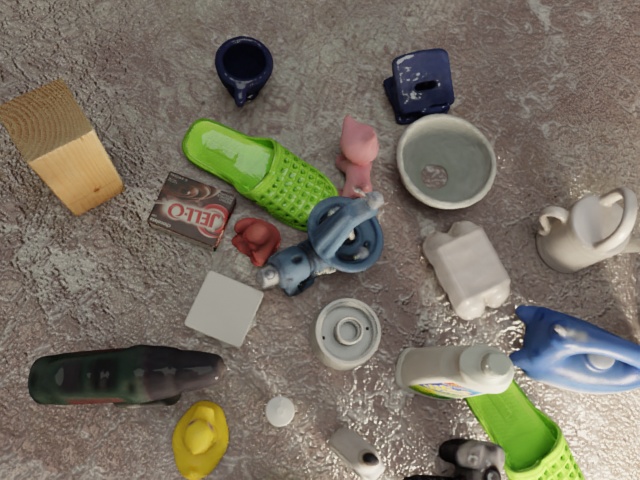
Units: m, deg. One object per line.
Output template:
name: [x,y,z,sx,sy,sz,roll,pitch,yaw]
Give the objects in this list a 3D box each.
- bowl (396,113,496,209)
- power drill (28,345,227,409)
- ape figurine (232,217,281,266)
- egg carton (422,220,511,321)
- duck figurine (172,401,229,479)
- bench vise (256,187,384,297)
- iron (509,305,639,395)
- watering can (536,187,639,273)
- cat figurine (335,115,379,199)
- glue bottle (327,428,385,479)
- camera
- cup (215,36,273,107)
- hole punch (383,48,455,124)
bowl: [0.200,-0.120,0.952,0.167,0.074,0.167,2,73,-7]
power drill: [-0.233,0.175,0.734,0.230,0.208,0.075,-2,74,-8]
ape figurine: [-0.095,-0.003,0.867,0.076,0.092,0.078,-9,75,-10]
egg carton: [0.232,0.046,0.910,0.107,0.069,0.150,-24,78,-14]
duck figurine: [-0.164,0.273,0.779,0.077,0.086,0.104,12,72,-4]
bench vise: [0.016,0.011,0.811,0.121,0.219,0.208,42,73,6]
iron: [0.428,0.171,0.863,0.258,0.141,0.119,15,72,-3]
watering can: [0.436,-0.018,0.892,0.173,0.194,0.101,-1,74,-8]
cat figurine: [0.063,-0.128,0.912,0.067,0.117,0.128,-1,74,-8]
glue bottle: [0.055,0.288,0.760,0.037,0.173,0.078,-42,83,-17]
camera: [0.185,0.351,0.797,0.137,0.100,0.143,7,73,-6]
cup: [-0.125,-0.257,0.936,0.092,0.095,0.118,4,73,-6]
hole punch: [0.176,-0.263,0.982,0.109,0.091,0.101,-15,76,-12]
